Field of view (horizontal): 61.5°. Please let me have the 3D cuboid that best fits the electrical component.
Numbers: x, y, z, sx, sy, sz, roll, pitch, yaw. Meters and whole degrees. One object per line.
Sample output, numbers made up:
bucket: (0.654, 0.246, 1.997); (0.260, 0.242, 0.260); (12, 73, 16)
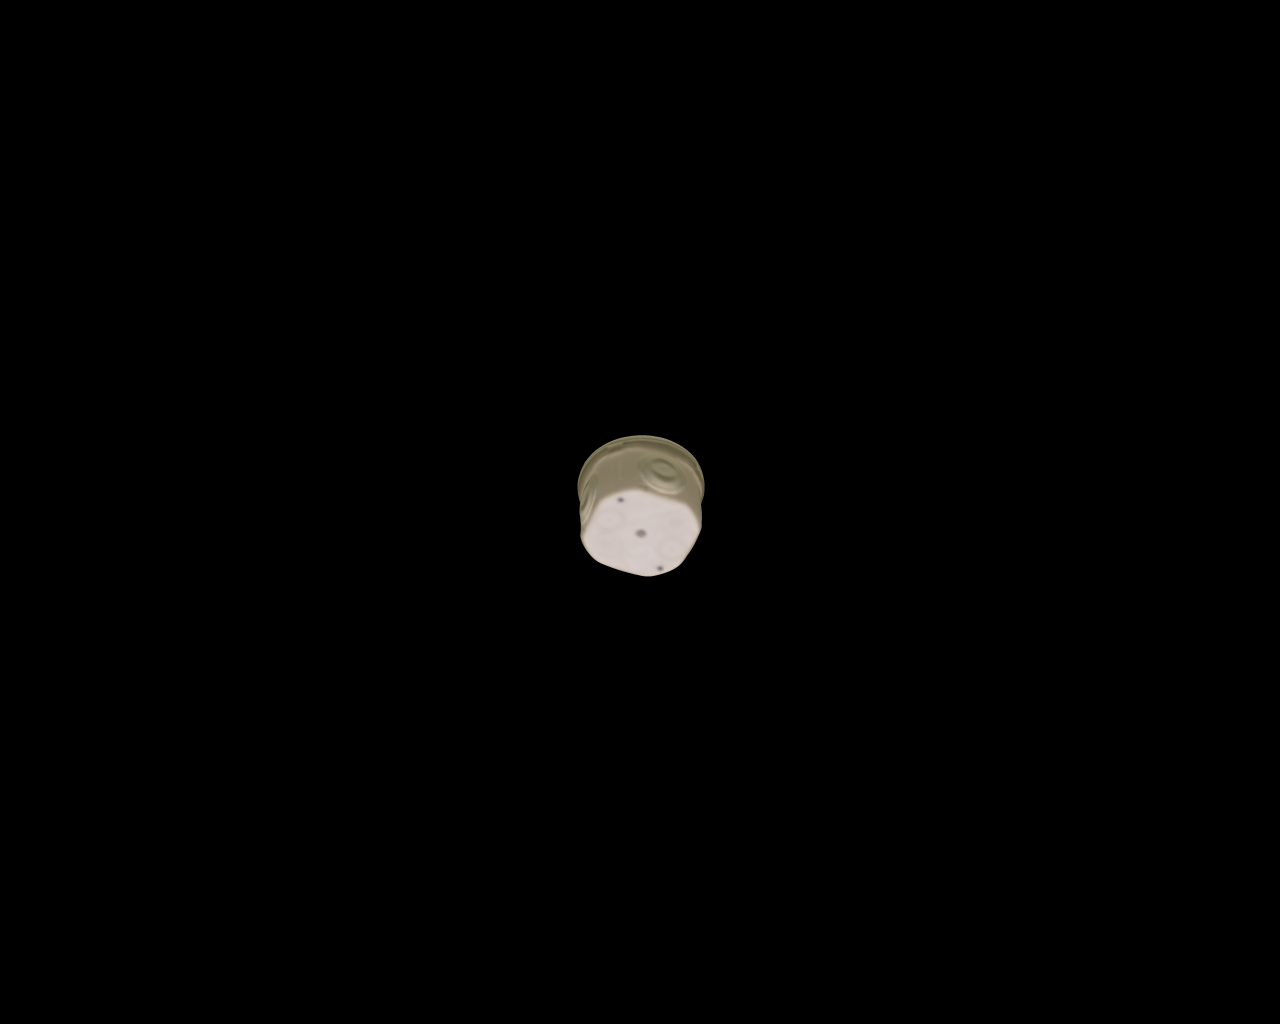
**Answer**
electrical component: (0.001, -0.003, 0.650); (0.080, 0.080, 0.051); (0, 41, 0)
